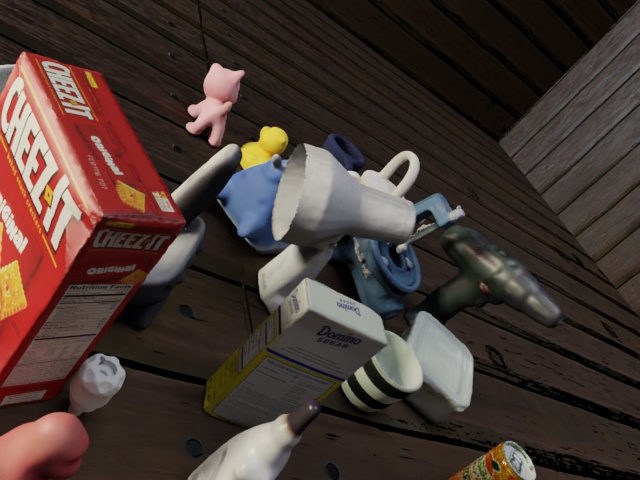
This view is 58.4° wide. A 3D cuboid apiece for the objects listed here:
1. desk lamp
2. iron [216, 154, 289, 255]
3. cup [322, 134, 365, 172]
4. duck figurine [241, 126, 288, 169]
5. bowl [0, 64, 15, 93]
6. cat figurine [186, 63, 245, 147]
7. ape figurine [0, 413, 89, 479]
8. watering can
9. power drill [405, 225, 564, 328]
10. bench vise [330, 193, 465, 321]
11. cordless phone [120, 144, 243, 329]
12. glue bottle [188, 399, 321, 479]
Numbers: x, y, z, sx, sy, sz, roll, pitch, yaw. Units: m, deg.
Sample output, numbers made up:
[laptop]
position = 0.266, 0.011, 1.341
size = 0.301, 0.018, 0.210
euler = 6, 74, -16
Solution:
[desk lamp]
position = 0.007, 0.003, 0.735
size = 0.204, 0.213, 0.117
euler = 28, 29, -27
[iron]
position = -0.035, -0.068, 0.867
size = 0.118, 0.141, 0.259
euler = 52, 27, 20
[cup]
position = 0.030, -0.140, 1.124
size = 0.092, 0.094, 0.117
euler = 30, 28, -24
[duck figurine]
position = -0.088, -0.151, 0.986
size = 0.078, 0.086, 0.104
euler = 18, 35, -41
[bowl]
position = -0.302, -0.113, 0.636
size = 0.168, 0.074, 0.167
euler = 33, 27, -19
[cat figurine]
position = -0.170, -0.240, 0.970
size = 0.067, 0.117, 0.127
euler = 26, 30, -31
[ape figurine]
position = -0.185, 0.149, 0.378
size = 0.076, 0.092, 0.078
euler = 36, 26, -13
[watering can]
position = 0.114, -0.076, 1.030
size = 0.174, 0.193, 0.100
euler = 17, 35, -42
[power drill]
position = 0.248, 0.099, 0.933
size = 0.076, 0.208, 0.229
euler = 8, 42, -49
[bench vise]
position = 0.104, -0.012, 0.889
size = 0.207, 0.219, 0.122
euler = 48, 26, 12
[cordless phone]
position = -0.151, -0.016, 0.573
size = 0.094, 0.185, 0.147
euler = 35, 27, -16
[glue bottle]
position = -0.055, 0.172, 0.433
size = 0.037, 0.173, 0.078
euler = 38, 26, -9
